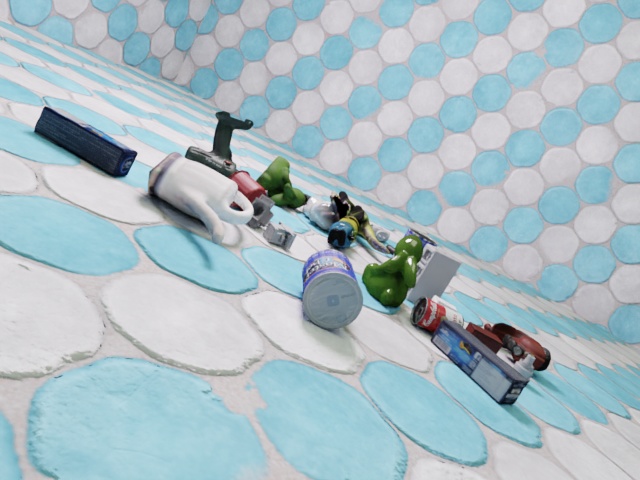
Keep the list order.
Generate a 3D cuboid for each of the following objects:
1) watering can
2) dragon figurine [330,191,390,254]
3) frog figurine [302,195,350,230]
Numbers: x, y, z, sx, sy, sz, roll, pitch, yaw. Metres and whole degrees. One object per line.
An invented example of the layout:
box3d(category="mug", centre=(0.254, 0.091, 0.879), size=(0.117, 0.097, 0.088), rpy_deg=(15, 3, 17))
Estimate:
box3d(category="watering can", centre=(-0.246, -0.088, 1.047), size=(0.224, 0.103, 0.351), rpy_deg=(27, 13, -5))
box3d(category="dragon figurine", centre=(0.141, -0.049, 1.778), size=(0.417, 0.121, 0.240), rpy_deg=(48, 12, 34))
box3d(category="frog figurine", centre=(0.005, -0.083, 1.650), size=(0.159, 0.123, 0.138), rpy_deg=(-6, 1, 32))
